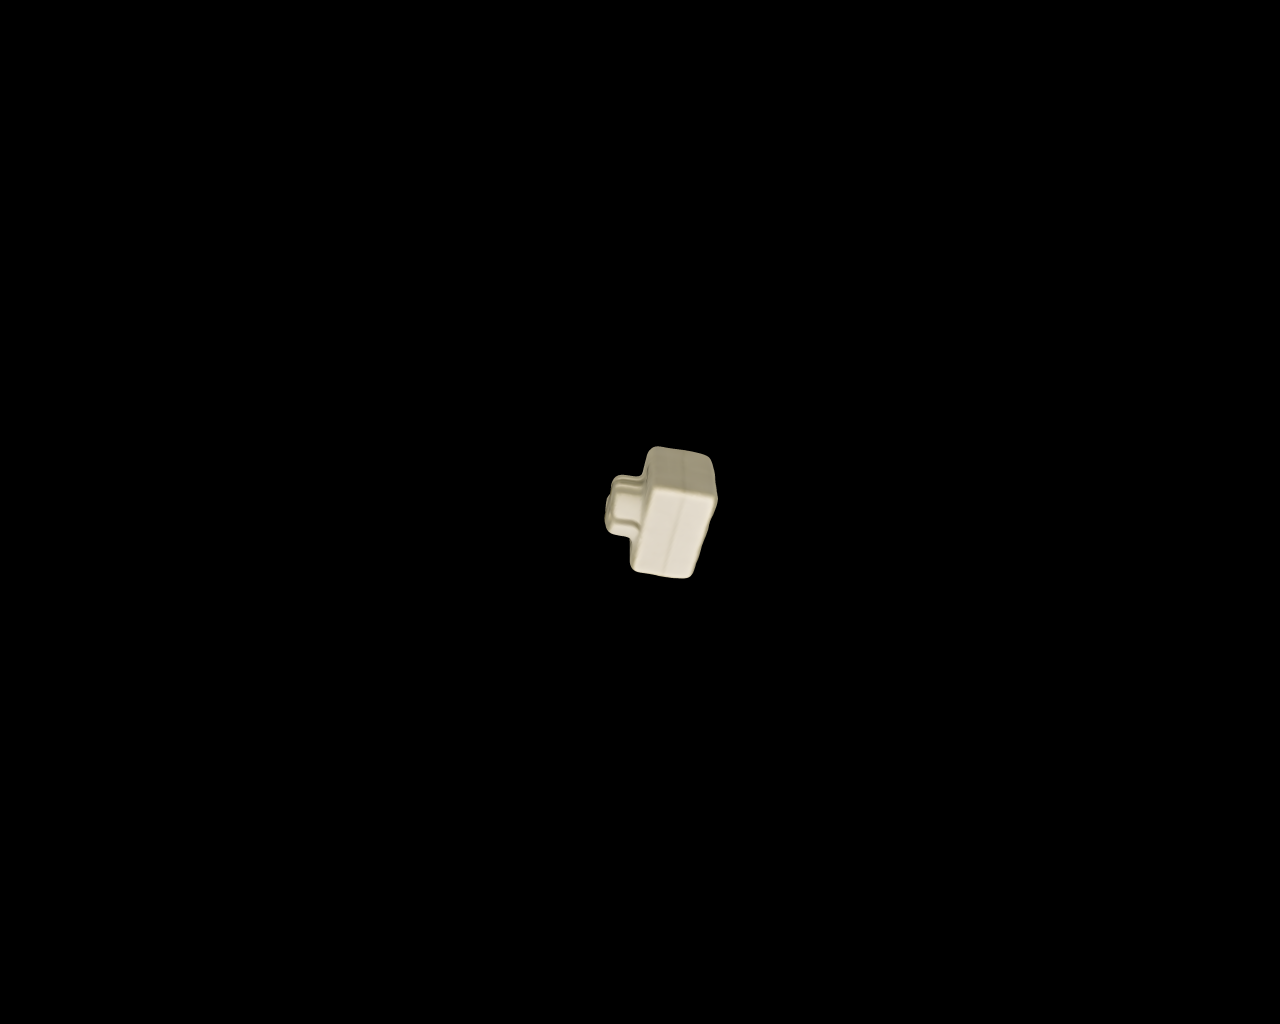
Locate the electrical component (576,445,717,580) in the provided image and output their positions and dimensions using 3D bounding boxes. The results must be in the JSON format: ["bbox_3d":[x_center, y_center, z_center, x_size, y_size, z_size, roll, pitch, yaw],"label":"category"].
[{"bbox_3d":[0.001,-0.003,0.650,0.077,0.065,0.047,9,36,-7],"label":"electrical component"}]
